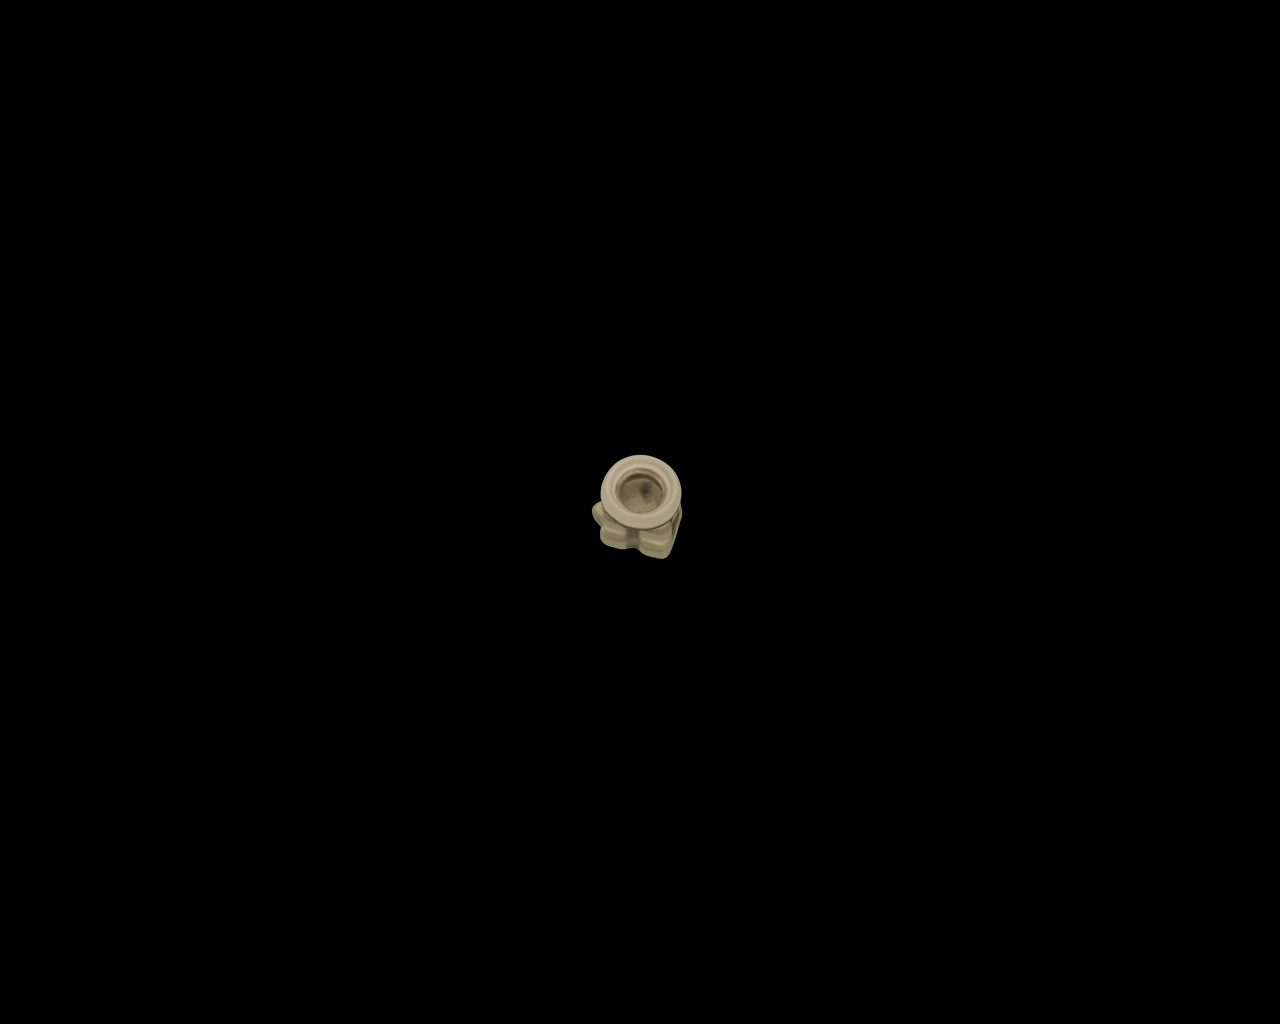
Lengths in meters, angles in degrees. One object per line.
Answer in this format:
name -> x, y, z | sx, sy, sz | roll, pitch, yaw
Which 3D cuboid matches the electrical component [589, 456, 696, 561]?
electrical component -> 0.001, -0.003, 0.650 | 0.066, 0.048, 0.055 | 14, -26, 7
